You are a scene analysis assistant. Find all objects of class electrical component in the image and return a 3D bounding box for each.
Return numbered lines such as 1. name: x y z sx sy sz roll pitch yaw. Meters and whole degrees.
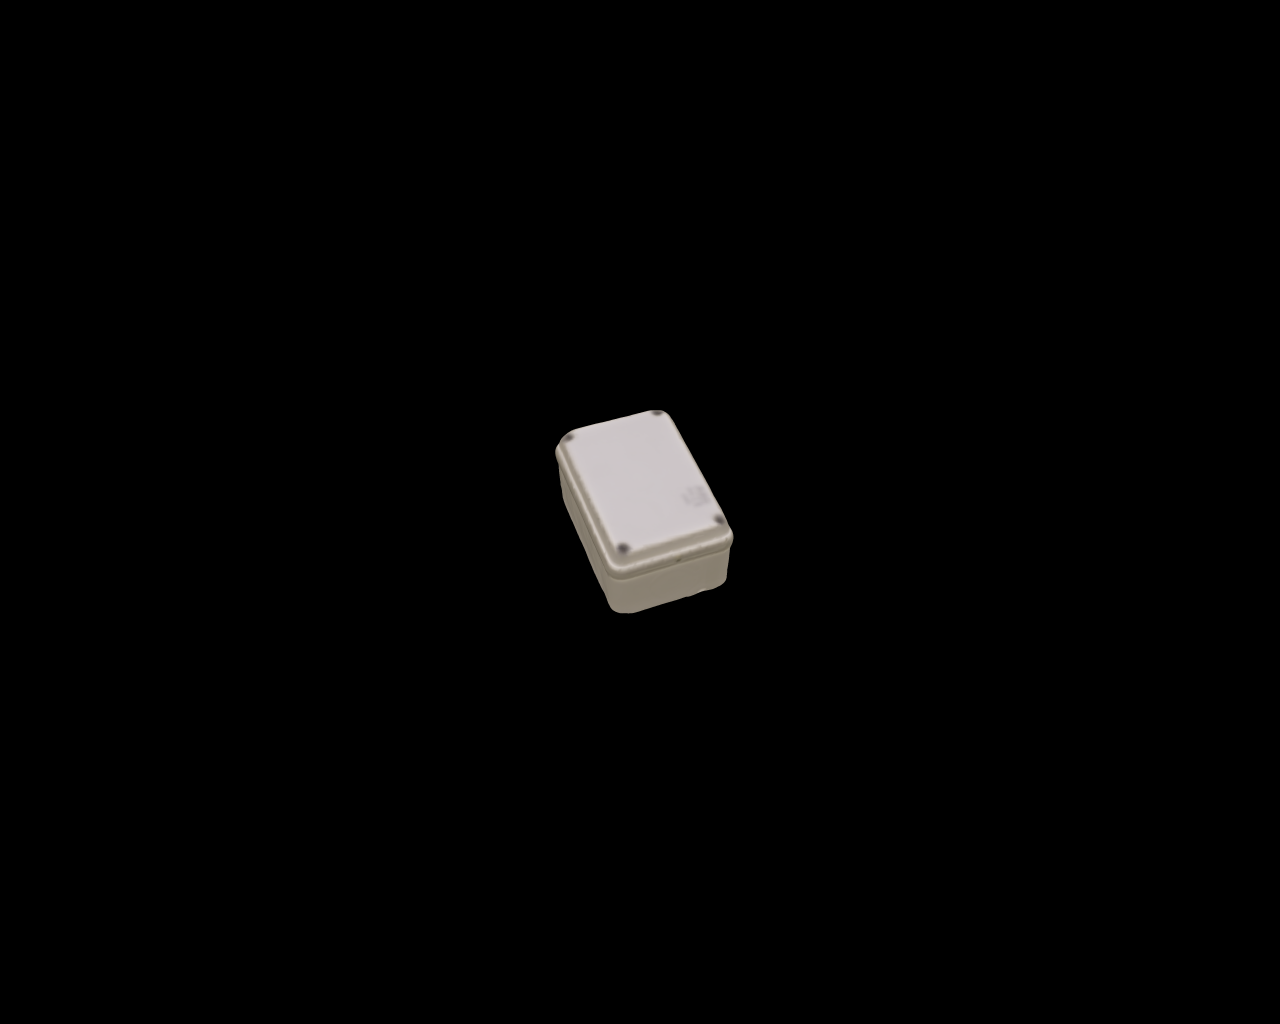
1. electrical component: 0.001 -0.003 0.650 0.078 0.113 0.057 -16 -39 -13
